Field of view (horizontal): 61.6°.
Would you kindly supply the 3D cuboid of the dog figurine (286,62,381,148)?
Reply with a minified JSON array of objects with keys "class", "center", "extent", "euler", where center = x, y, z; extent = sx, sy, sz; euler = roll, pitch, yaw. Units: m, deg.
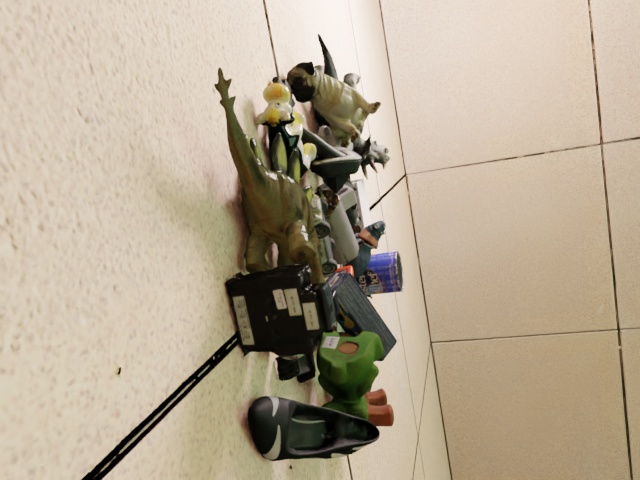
[{"class":"dog figurine","center":[0.015,-0.296,1.142],"extent":[0.121,0.190,0.172],"euler":[-57,-172,-10]}]

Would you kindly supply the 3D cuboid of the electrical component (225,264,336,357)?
[{"class":"electrical component","center":[-0.049,0.095,0.727],"extent":[0.058,0.134,0.114],"euler":[-49,132,-68]}]

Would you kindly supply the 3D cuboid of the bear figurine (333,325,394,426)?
[{"class":"bear figurine","center":[0.074,0.272,1.097],"extent":[0.120,0.132,0.195],"euler":[-129,-145,-84]}]

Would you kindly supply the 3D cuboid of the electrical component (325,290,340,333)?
[{"class":"electrical component","center":[-0.001,0.122,0.986],"extent":[0.119,0.075,0.047],"euler":[-60,141,-59]}]

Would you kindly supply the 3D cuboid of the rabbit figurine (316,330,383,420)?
[{"class":"rabbit figurine","center":[0.057,0.269,0.967],"extent":[0.159,0.121,0.170],"euler":[-76,161,-66]}]

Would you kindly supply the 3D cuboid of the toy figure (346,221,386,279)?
[{"class":"toy figure","center":[0.105,0.018,1.277],"extent":[0.154,0.058,0.064],"euler":[-61,173,-10]}]

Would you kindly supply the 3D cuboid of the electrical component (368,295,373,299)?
[{"class":"electrical component","center":[0.113,0.171,1.412],"extent":[0.078,0.045,0.102],"euler":[56,30,-60]}]

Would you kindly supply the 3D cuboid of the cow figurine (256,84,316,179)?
[{"class":"cow figurine","center":[-0.065,-0.178,0.925],"extent":[0.098,0.068,0.167],"euler":[-73,151,-42]}]

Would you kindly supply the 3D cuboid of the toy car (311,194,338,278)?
[{"class":"toy car","center":[-0.002,-0.003,1.039],"extent":[0.201,0.056,0.073],"euler":[77,6,-50]}]

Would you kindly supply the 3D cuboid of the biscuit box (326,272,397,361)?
[{"class":"biscuit box","center":[0.078,0.160,1.108],"extent":[0.063,0.059,0.202],"euler":[-46,113,-30]}]

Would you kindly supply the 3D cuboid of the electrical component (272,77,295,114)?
[{"class":"electrical component","center":[-0.068,-0.268,1.028],"extent":[0.094,0.021,0.063],"euler":[42,43,-67]}]

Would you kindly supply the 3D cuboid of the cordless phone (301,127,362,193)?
[{"class":"cordless phone","center":[-0.017,-0.187,1.068],"extent":[0.184,0.088,0.147],"euler":[36,8,-23]}]

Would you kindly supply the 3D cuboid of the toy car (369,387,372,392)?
[{"class":"toy car","center":[0.099,0.336,1.281],"extent":[0.202,0.053,0.089],"euler":[-77,158,-54]}]

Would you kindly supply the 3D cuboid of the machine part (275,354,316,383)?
[{"class":"machine part","center":[-0.035,0.202,0.903],"extent":[0.139,0.039,0.084],"euler":[24,65,-73]}]

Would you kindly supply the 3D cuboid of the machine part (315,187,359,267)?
[{"class":"machine part","center":[0.029,-0.025,1.152],"extent":[0.243,0.079,0.079],"euler":[62,25,-48]}]

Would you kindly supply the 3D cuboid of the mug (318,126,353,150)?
[{"class":"mug","center":[0.024,-0.198,1.219],"extent":[0.109,0.081,0.107],"euler":[64,31,-43]}]

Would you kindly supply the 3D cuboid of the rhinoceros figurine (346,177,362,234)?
[{"class":"rhinoceros figurine","center":[0.061,-0.100,1.308],"extent":[0.112,0.073,0.190],"euler":[-50,130,-67]}]

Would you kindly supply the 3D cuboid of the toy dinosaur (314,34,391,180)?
[{"class":"toy dinosaur","center":[0.051,-0.289,1.302],"extent":[0.404,0.131,0.192],"euler":[41,43,-58]}]

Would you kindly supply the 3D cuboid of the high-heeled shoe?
[{"class":"high-heeled shoe","center":[-0.002,0.275,0.784],"extent":[0.248,0.145,0.086],"euler":[57,29,-60]}]

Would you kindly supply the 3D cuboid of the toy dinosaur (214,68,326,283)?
[{"class":"toy dinosaur","center":[-0.065,-0.046,0.806],"extent":[0.470,0.105,0.198],"euler":[70,10,-64]}]
